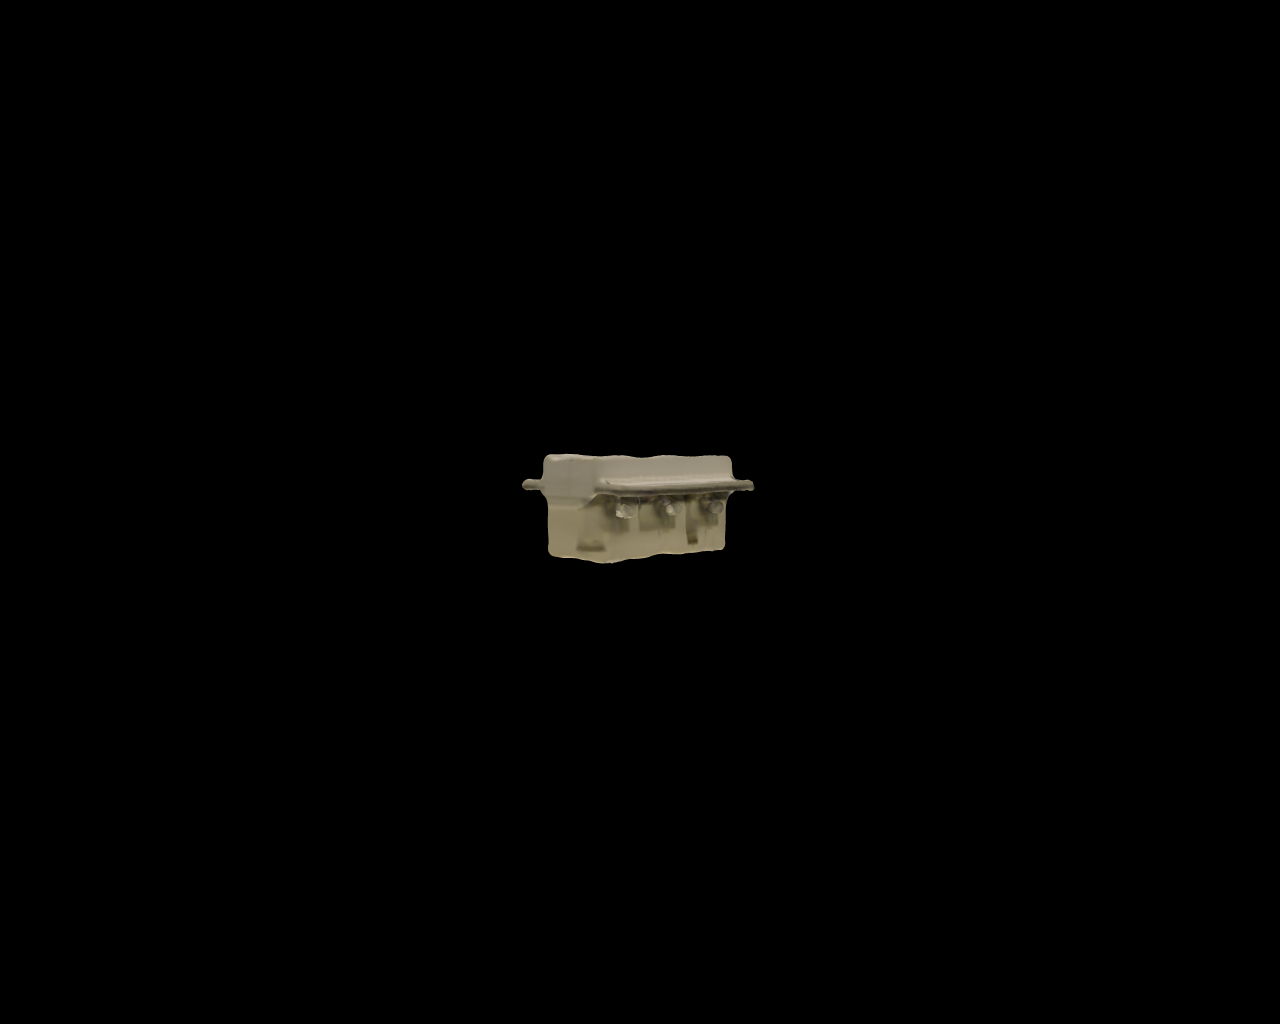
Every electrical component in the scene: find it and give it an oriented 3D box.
[{"bbox_3d":[0.001,-0.003,0.650,0.079,0.063,0.121,2,3,43],"label":"electrical component"}]
